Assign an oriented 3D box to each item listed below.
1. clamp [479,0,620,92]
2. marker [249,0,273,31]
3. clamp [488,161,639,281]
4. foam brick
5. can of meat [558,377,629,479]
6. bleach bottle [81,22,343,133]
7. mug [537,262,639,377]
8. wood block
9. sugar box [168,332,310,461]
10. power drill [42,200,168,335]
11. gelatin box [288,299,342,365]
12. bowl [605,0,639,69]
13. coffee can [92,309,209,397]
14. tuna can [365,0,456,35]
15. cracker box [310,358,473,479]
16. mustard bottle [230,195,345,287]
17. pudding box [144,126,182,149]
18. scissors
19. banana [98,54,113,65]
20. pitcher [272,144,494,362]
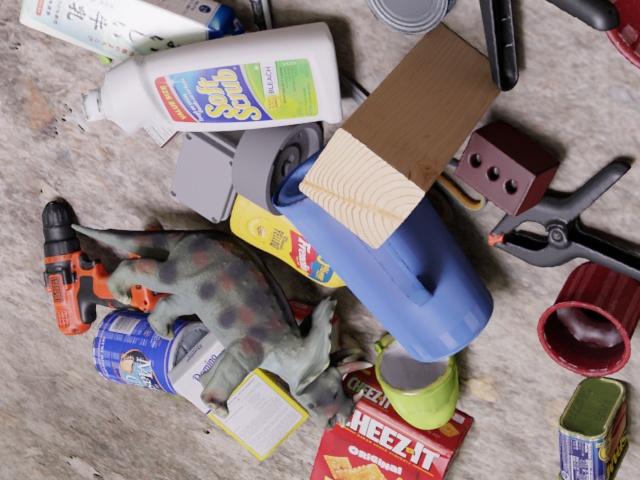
[{"bbox_3d":[0.149,-0.231,0.914,0.210,0.036,0.165,55,154,4],"label":"clamp"},{"bbox_3d":[-0.056,-0.210,1.104,0.020,0.020,0.121,11,129,27],"label":"marker"},{"bbox_3d":[0.242,-0.021,1.041,0.172,0.039,0.120,3,111,36],"label":"clamp"},{"bbox_3d":[0.178,-0.069,1.017,0.078,0.051,0.053,39,130,24],"label":"foam brick"},{"bbox_3d":[0.293,0.209,1.147,0.058,0.102,0.084,10,127,30],"label":"can of meat"},{"bbox_3d":[-0.108,-0.147,1.060,0.250,0.068,0.102,-11,125,-3],"label":"bleach bottle"},{"bbox_3d":[0.275,0.085,1.071,0.093,0.081,0.117,12,130,26],"label":"mug"},{"bbox_3d":[0.080,-0.099,0.965,0.091,0.205,0.090,38,137,1],"label":"wood block"},{"bbox_3d":[-0.105,0.202,1.395,0.176,0.093,0.048,47,179,-24],"label":"sugar box"},{"bbox_3d":[-0.287,0.031,1.409,0.188,0.057,0.184,-6,95,32],"label":"power drill"},{"bbox_3d":[-0.011,0.123,1.338,0.073,0.030,0.089,17,132,25],"label":"gelatin box"},{"bbox_3d":[0.302,-0.203,0.837,0.162,0.055,0.162,19,133,21],"label":"bowl"},{"bbox_3d":[-0.224,0.153,1.455,0.141,0.102,0.103,6,128,31],"label":"coffee can"},{"bbox_3d":[0.084,-0.234,0.977,0.086,0.033,0.086,19,133,21],"label":"tuna can"},{"bbox_3d":[0.084,0.275,1.367,0.164,0.072,0.214,27,135,13],"label":"cracker box"},{"bbox_3d":[-0.008,0.002,1.215,0.192,0.058,0.096,31,140,9],"label":"mustard bottle"},{"bbox_3d":[-0.174,-0.168,1.206,0.090,0.039,0.114,48,138,-7],"label":"pudding box"},{"bbox_3d":[0.083,-0.085,1.113,0.202,0.016,0.096,36,137,5],"label":"scissors"},{"bbox_3d":[-0.227,-0.276,1.158,0.069,0.037,0.198,26,139,-11],"label":"banana"},{"bbox_3d":[0.073,0.011,1.087,0.145,0.149,0.242,-18,118,47],"label":"pitcher"}]
